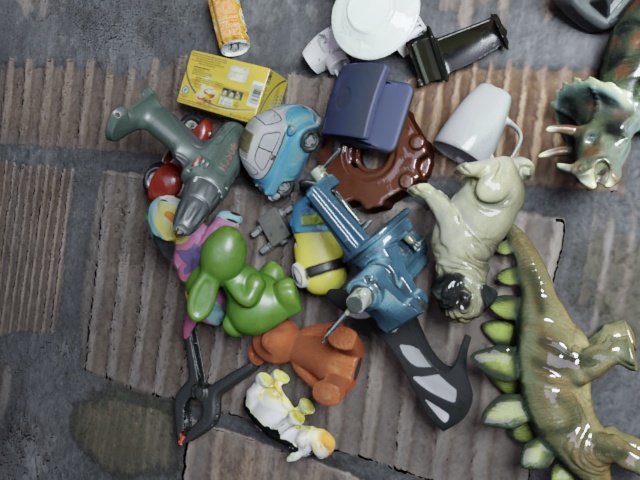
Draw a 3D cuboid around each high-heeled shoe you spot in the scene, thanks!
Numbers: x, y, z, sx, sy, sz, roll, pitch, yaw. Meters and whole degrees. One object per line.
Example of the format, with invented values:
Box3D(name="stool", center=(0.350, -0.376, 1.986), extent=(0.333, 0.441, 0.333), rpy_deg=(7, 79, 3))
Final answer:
Box3D(name="high-heeled shoe", center=(0.109, 0.171, 0.792), extent=(0.249, 0.086, 0.145), rpy_deg=(20, 97, 19))

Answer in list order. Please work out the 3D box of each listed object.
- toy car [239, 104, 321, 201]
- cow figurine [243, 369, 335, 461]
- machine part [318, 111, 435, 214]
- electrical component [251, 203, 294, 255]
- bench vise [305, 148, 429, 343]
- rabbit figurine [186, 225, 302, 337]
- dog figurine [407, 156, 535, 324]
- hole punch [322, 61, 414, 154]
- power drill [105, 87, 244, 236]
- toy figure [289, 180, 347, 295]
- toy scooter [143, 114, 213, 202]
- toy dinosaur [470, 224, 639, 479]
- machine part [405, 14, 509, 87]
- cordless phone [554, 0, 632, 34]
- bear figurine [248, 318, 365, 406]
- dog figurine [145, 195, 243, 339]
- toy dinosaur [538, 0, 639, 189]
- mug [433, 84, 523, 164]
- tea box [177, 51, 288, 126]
Box3D(name="toy car", center=(-0.077, -0.150, 0.859), extent=(0.161, 0.103, 0.109), rpy_deg=(-61, 36, 14))
Box3D(name="cow figurine", center=(-0.056, 0.298, 0.870), extent=(0.167, 0.068, 0.098), rpy_deg=(45, 111, 22))
Box3D(name="machine part", center=(0.083, -0.130, 0.828), extent=(0.180, 0.056, 0.179), rpy_deg=(-1, 88, 25))
Box3D(name="electrical component", center=(-0.073, -0.020, 0.911), extent=(0.094, 0.021, 0.063), rpy_deg=(-36, 75, 18))
Box3D(name="bench vise", center=(0.055, 0.002, 0.736), extent=(0.240, 0.223, 0.129), rpy_deg=(52, 136, 2))
Box3D(name="rabbit figurine", center=(-0.134, 0.058, 0.832), extent=(0.159, 0.121, 0.170), rpy_deg=(-29, 117, -1))
Box3D(name="dog figurine", center=(0.218, 0.001, 0.708), extent=(0.172, 0.121, 0.190), rpy_deg=(-25, 75, 35))
Box3D(name="hole punch", center=(0.057, -0.191, 0.767), extent=(0.116, 0.092, 0.142), rpy_deg=(18, 97, 30))
Box3D(name="power drill", center=(-0.227, -0.136, 0.843), extent=(0.207, 0.232, 0.086), rpy_deg=(31, 142, 1))
Box3D(name="toy figure", center=(-0.002, -0.003, 0.849), extent=(0.089, 0.082, 0.180), rpy_deg=(-1, 86, 26))
Box3D(name="toy scooter", center=(-0.227, -0.122, 0.956), extent=(0.135, 0.075, 0.184), rpy_deg=(37, 98, 18))
Box3D(name="toy dinosaur", center=(0.303, 0.162, 0.698), extent=(0.199, 0.105, 0.471), rpy_deg=(-14, 72, 27))
Box3D(name="machine part", center=(0.200, -0.280, 0.779), extent=(0.139, 0.039, 0.084), rpy_deg=(-16, 112, 16))
Box3D(name="cordless phone", center=(0.348, -0.379, 0.717), extent=(0.184, 0.088, 0.146), rpy_deg=(45, 106, 30))
Box3D(name="bear figurine", center=(-0.033, 0.166, 0.835), extent=(0.196, 0.132, 0.120), rpy_deg=(18, 85, 18))
Box3D(name="dog figurine", center=(-0.217, 0.050, 0.909), extent=(0.191, 0.108, 0.219), rpy_deg=(16, 97, -13))
Box3D(name="toy dinosaur", center=(0.418, -0.233, 0.656), extent=(0.192, 0.131, 0.404), rpy_deg=(25, 92, 22))
Box3D(name="mug", center=(0.231, -0.158, 0.751), extent=(0.110, 0.080, 0.107), rpy_deg=(29, 92, 25))
Box3D(name="tea box", center=(-0.153, -0.256, 0.928), extent=(0.170, 0.068, 0.098), rpy_deg=(23, 96, 24))
